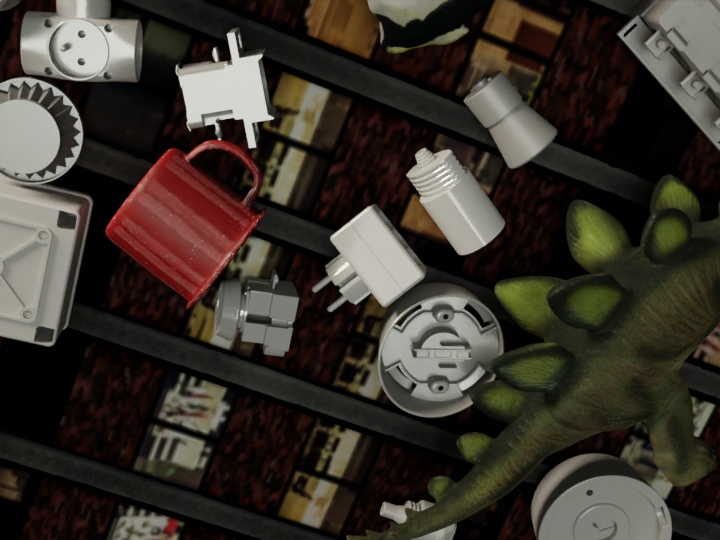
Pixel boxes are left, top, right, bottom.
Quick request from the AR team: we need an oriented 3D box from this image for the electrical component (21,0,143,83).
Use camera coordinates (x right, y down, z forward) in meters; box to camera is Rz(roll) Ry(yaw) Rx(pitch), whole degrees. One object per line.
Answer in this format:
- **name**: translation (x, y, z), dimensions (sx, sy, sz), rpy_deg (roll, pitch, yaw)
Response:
- **electrical component**: translation (-0.191, -0.172, 0.744), dimensions (0.077, 0.044, 0.079), rpy_deg (3, 107, -5)

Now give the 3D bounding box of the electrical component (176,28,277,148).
- **electrical component**: translation (-0.095, -0.128, 0.767), dimensions (0.064, 0.042, 0.081), rpy_deg (-9, 107, 0)

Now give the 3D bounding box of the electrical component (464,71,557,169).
- **electrical component**: translation (0.107, -0.112, 0.788), dimensions (0.044, 0.044, 0.065), rpy_deg (-40, 101, 8)

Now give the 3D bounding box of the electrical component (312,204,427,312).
- **electrical component**: translation (0.000, 0.000, 0.803), dimensions (0.077, 0.047, 0.065), rpy_deg (-38, 91, 8)

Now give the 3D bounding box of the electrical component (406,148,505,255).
- **electrical component**: translation (0.068, -0.056, 0.800), dimensions (0.043, 0.043, 0.081), rpy_deg (-35, 106, 7)

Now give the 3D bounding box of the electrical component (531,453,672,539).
- **electrical component**: translation (0.192, 0.202, 0.880), dimensions (0.108, 0.060, 0.108), rpy_deg (-1, 108, -4)

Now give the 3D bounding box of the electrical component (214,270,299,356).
- **electrical component**: translation (-0.080, 0.032, 0.816), dimensions (0.055, 0.048, 0.066), rpy_deg (8, 106, -14)

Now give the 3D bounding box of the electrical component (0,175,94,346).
- **electrical component**: translation (-0.261, -0.011, 0.783), dimensions (0.109, 0.056, 0.108), rpy_deg (13, 106, -8)

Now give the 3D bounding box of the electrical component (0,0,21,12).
- **electrical component**: translation (-0.253, -0.196, 0.727), dimensions (0.045, 0.055, 0.045), rpy_deg (-1, 107, -4)

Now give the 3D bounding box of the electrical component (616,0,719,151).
- **electrical component**: translation (0.257, -0.153, 0.773), dimensions (0.079, 0.063, 0.121), rpy_deg (-44, 105, 9)

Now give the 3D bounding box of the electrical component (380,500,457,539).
- **electrical component**: translation (0.047, 0.205, 0.885), dimensions (0.061, 0.035, 0.035), rpy_deg (20, 105, -7)

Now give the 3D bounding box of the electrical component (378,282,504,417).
- **electrical component**: translation (0.060, 0.060, 0.824), dimensions (0.099, 0.064, 0.099), rpy_deg (-1, 107, -4)
